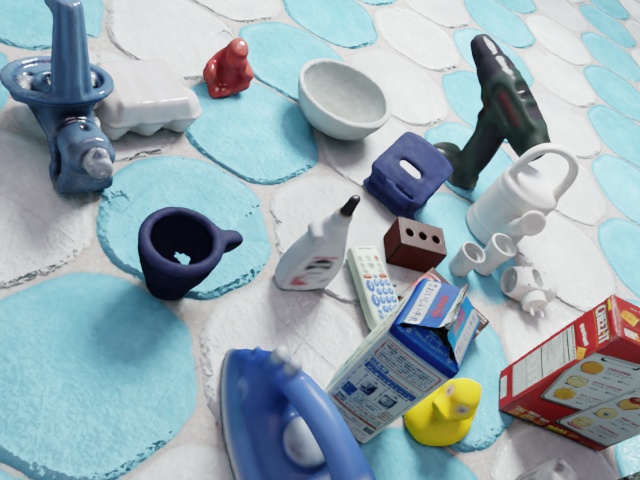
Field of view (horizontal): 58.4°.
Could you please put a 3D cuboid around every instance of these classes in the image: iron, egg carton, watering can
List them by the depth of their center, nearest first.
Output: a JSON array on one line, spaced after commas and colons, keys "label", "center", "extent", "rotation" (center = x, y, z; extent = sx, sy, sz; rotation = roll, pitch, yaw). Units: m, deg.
[{"label": "iron", "center": [-0.017, 0.189, 0.551], "extent": [0.119, 0.141, 0.258], "rotation": [-16, 63, -36]}, {"label": "egg carton", "center": [-0.245, -0.194, 0.789], "extent": [0.151, 0.069, 0.107], "rotation": [-18, 64, -37]}, {"label": "watering can", "center": [0.329, -0.069, 0.909], "extent": [0.101, 0.194, 0.172], "rotation": [9, 50, -21]}]

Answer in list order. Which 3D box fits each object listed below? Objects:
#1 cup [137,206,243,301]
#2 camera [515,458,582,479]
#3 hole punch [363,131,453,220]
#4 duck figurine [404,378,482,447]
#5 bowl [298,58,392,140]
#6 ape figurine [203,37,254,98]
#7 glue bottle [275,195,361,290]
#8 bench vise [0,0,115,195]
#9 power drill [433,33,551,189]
[{"label": "cup", "center": [-0.151, 0.022, 0.646], "extent": [0.118, 0.095, 0.091], "rotation": [-8, 58, -33]}, {"label": "camera", "center": [0.269, 0.332, 0.616], "extent": [0.137, 0.100, 0.143], "rotation": [-29, 71, -41]}, {"label": "hole punch", "center": [0.140, -0.101, 0.906], "extent": [0.108, 0.091, 0.101], "rotation": [42, 46, 9]}, {"label": "duck figurine", "center": [0.160, 0.193, 0.681], "extent": [0.105, 0.086, 0.077], "rotation": [-15, 62, -36]}, {"label": "bowl", "center": [0.031, -0.222, 0.956], "extent": [0.168, 0.074, 0.167], "rotation": [15, 49, -17]}, {"label": "ape figurine", "center": [-0.139, -0.274, 0.896], "extent": [0.078, 0.092, 0.076], "rotation": [16, 48, -16]}, {"label": "glue bottle", "center": [0.006, 0.002, 0.692], "extent": [0.078, 0.173, 0.037], "rotation": [-2, 55, -29]}, {"label": "bench vise", "center": [-0.273, -0.174, 0.653], "extent": [0.207, 0.219, 0.122], "rotation": [43, 47, 10]}, {"label": "power drill", "center": [0.279, -0.201, 0.980], "extent": [0.076, 0.208, 0.229], "rotation": [-13, 61, -35]}]
